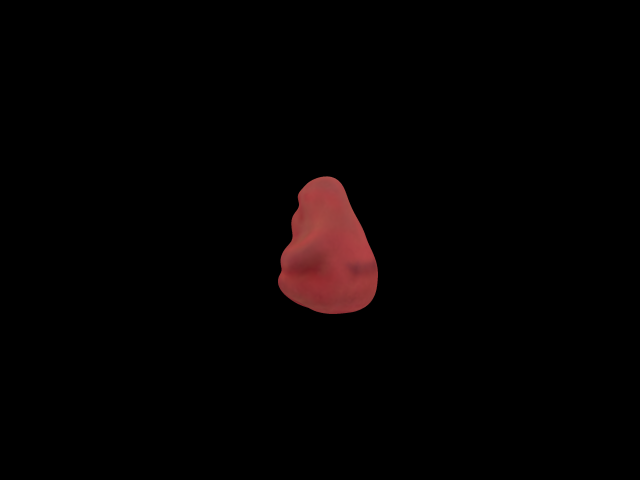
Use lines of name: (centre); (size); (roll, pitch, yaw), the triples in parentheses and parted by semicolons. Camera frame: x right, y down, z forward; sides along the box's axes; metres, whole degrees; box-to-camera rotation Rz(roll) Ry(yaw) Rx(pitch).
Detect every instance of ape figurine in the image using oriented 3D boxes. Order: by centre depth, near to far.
ape figurine: (0.004, 0.001, 0.400); (0.078, 0.092, 0.075); (-10, 14, -42)
